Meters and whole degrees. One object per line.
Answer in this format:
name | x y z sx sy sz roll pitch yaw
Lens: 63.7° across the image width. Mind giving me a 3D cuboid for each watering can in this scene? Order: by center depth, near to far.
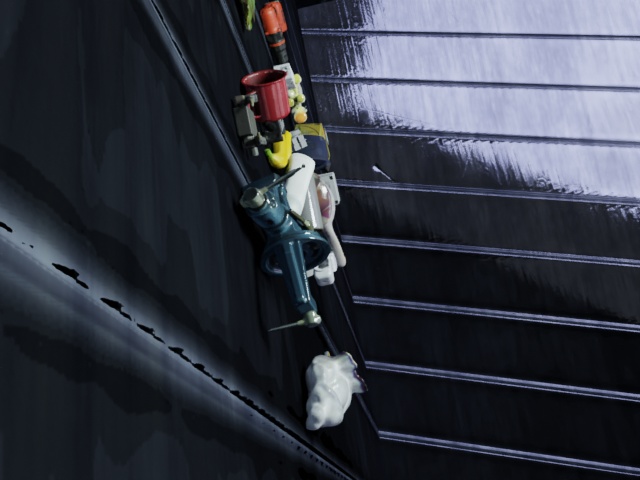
watering can | 0.005 -0.076 1.507 0.104 0.348 0.225 -23 -1 6

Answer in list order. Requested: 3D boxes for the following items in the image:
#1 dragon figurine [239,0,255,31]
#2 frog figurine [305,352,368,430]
dragon figurine | -0.155 -0.567 1.105 0.122 0.419 0.237 -6 -32 -1
frog figurine | 0.008 0.308 1.011 0.123 0.134 0.162 18 41 29
